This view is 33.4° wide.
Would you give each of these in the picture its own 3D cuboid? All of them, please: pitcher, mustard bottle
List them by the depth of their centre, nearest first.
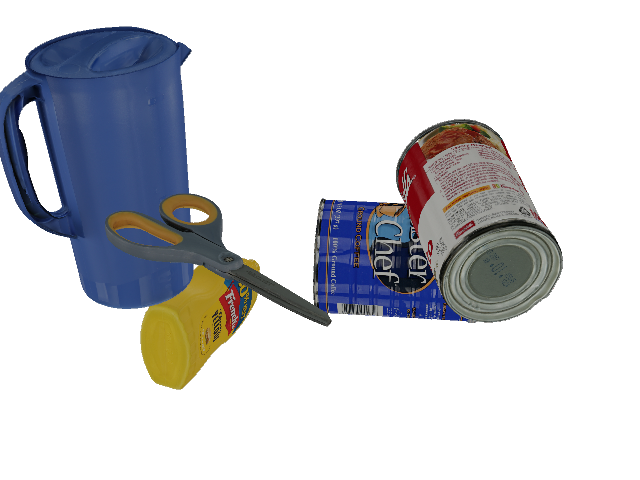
[{"bbox_3d":[-0.190,-0.060,0.965,0.149,0.243,0.145,0,29,6],"label":"pitcher"},{"bbox_3d":[-0.114,0.068,1.111,0.058,0.096,0.191,11,29,21],"label":"mustard bottle"}]

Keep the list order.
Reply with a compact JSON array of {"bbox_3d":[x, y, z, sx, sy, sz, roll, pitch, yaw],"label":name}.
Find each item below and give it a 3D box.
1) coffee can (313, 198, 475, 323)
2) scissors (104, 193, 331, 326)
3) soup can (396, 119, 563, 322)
[{"bbox_3d":[0.068,0.017,0.937,0.140,0.103,0.103,3,0,6],"label":"coffee can"},{"bbox_3d":[-0.063,0.007,0.778,0.202,0.016,0.096,17,35,21],"label":"scissors"},{"bbox_3d":[0.086,-0.012,0.590,0.068,0.068,0.102,0,37,-12],"label":"soup can"}]
